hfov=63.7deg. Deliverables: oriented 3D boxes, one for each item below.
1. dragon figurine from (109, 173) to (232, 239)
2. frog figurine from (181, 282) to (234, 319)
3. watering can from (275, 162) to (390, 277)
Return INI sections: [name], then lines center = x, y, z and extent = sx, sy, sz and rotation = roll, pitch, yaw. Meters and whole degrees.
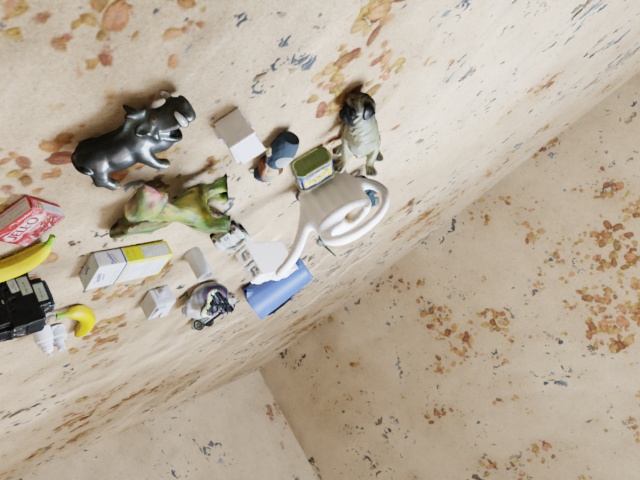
[dragon figurine]
center = -0.297, -0.047, 1.035
extent = 0.243, 0.123, 0.406
rotation = -10, 173, -13
[frog figurine]
center = -0.363, 0.187, 1.602
extent = 0.159, 0.121, 0.139
rotation = 1, -158, 44
[watering can]
center = 0.004, -0.066, 1.301
extent = 0.348, 0.229, 0.102
rotation = -30, 144, -4
